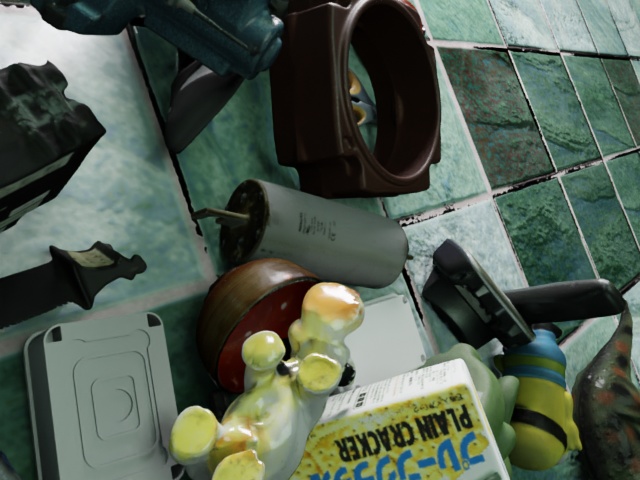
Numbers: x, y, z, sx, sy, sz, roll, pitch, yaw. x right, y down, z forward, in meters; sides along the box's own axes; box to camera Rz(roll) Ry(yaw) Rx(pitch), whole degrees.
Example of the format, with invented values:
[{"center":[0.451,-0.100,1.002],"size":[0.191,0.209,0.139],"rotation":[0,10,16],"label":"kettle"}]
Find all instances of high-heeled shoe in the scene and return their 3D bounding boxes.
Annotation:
[{"center":[-0.124,-0.198,0.472],"size":[0.145,0.086,0.249],"rotation":[35,49,-23],"label":"high-heeled shoe"}]

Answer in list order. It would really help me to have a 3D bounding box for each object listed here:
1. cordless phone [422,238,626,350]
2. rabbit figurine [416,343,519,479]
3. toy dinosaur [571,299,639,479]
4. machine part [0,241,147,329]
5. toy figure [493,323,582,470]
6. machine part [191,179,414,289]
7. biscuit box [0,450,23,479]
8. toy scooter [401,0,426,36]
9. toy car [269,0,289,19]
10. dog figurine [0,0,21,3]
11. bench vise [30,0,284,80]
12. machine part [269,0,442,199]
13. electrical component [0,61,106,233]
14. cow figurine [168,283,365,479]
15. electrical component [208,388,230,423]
[{"center":[0.224,0.054,0.603],"size":[0.146,0.184,0.089],"rotation":[49,53,-16],"label":"cordless phone"},{"center":[0.143,0.201,0.548],"size":[0.159,0.121,0.170],"rotation":[-55,129,-47],"label":"rabbit figurine"},{"center":[0.408,0.261,0.738],"size":[0.192,0.131,0.405],"rotation":[20,55,-35],"label":"toy dinosaur"},{"center":[-0.187,0.033,0.337],"size":[0.139,0.084,0.039],"rotation":[-23,117,-35],"label":"machine part"},{"center":[0.256,0.184,0.654],"size":[0.089,0.082,0.180],"rotation":[22,64,-20],"label":"toy figure"},{"center":[-0.001,-0.002,0.501],"size":[0.243,0.079,0.079],"rotation":[14,65,-38],"label":"machine part"},{"center":[-0.167,0.189,0.296],"size":[0.063,0.059,0.202],"rotation":[-39,101,-41],"label":"biscuit box"},{"center":[0.079,-0.308,0.694],"size":[0.183,0.075,0.135],"rotation":[51,47,-8],"label":"toy scooter"},{"center":[-0.023,-0.282,0.569],"size":[0.103,0.162,0.109],"rotation":[-37,109,3],"label":"toy car"},{"center":[-0.242,-0.237,0.306],"size":[0.172,0.191,0.121],"rotation":[12,67,-40],"label":"dog figurine"},{"center":[-0.098,-0.241,0.381],"size":[0.224,0.240,0.129],"rotation":[36,21,5],"label":"bench vise"},{"center":[0.046,-0.144,0.551],"size":[0.201,0.087,0.201],"rotation":[-6,95,-51],"label":"machine part"},{"center":[-0.201,-0.033,0.301],"size":[0.058,0.134,0.115],"rotation":[56,44,-9],"label":"electrical component"},{"center":[-0.022,0.110,0.373],"size":[0.068,0.098,0.167],"rotation":[26,54,24],"label":"cow figurine"},{"center":[-0.059,0.161,0.427],"size":[0.063,0.021,0.094],"rotation":[-7,78,-43],"label":"electrical component"}]
